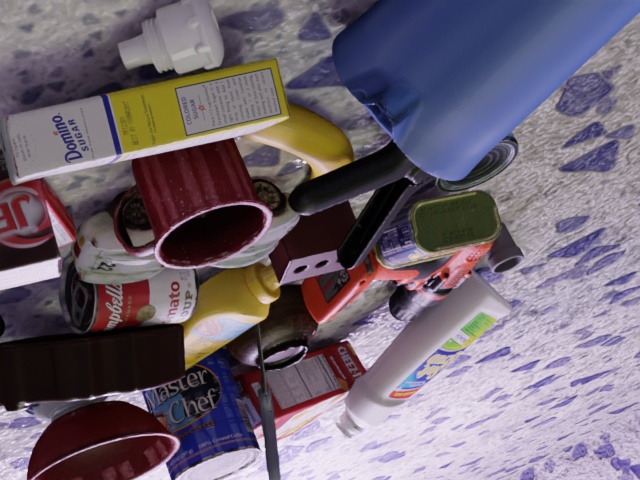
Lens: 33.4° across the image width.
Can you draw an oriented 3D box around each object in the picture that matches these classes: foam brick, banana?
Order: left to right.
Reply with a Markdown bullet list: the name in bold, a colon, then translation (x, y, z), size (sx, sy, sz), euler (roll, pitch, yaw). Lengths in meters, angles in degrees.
- **banana**: translation (-0.013, -0.071, 0.851), size (0.070, 0.037, 0.197), euler (-29, -24, 7)
- **foam brick**: translation (-0.007, 0.001, 0.994), size (0.078, 0.051, 0.053), euler (-13, -25, -21)

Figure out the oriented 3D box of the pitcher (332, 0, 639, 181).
- **pitcher**: translation (0.136, -0.164, 0.699), size (0.144, 0.149, 0.243), euler (24, -53, -37)

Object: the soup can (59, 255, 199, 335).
- **soup can**: translation (-0.165, 0.043, 0.922), size (0.102, 0.068, 0.069), euler (-3, -36, -39)

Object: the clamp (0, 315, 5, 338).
- **clamp**: translation (-0.323, 0.057, 0.843), size (0.120, 0.039, 0.171), euler (-28, -26, -17)

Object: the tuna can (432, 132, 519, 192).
- **tuna can**: translation (0.137, -0.080, 0.973), size (0.086, 0.034, 0.086), euler (-19, -23, -9)

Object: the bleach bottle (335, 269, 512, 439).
- **bleach bottle**: translation (0.117, 0.144, 1.296), size (0.251, 0.068, 0.102), euler (-47, -29, 7)

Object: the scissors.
- **scissors**: translation (-0.055, 0.183, 1.113), size (0.016, 0.096, 0.202), euler (-7, -51, -5)

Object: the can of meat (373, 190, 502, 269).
- **can of meat**: translation (0.112, -0.012, 1.033), size (0.102, 0.057, 0.084), euler (-12, -4, -24)

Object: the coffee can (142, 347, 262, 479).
- **coffee can**: translation (-0.134, 0.186, 1.162), size (0.102, 0.140, 0.103), euler (-19, -24, -9)

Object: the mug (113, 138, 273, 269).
- **mug**: translation (-0.102, -0.031, 0.802), size (0.117, 0.081, 0.093), euler (-27, -24, 9)

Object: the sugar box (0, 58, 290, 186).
- **sugar box**: translation (-0.117, -0.077, 0.697), size (0.176, 0.048, 0.093), euler (-13, 4, -18)

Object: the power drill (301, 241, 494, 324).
- **power drill**: translation (0.076, 0.041, 1.151), size (0.187, 0.057, 0.185), euler (-8, -31, -36)

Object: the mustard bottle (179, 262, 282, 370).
- **mustard bottle**: translation (-0.109, 0.076, 1.054), size (0.192, 0.058, 0.096), euler (-33, -25, 22)

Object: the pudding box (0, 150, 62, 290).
- **pudding box**: translation (-0.239, -0.008, 0.718), size (0.113, 0.090, 0.039), euler (-15, -23, -17)

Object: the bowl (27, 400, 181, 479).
- **bowl**: translation (-0.223, 0.204, 1.062), size (0.162, 0.055, 0.162), euler (-19, -24, -9)

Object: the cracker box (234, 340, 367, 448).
- **cracker box**: translation (-0.064, 0.203, 1.312), size (0.164, 0.072, 0.213), euler (-38, -16, 34)

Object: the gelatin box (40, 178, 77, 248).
- **gelatin box**: translation (-0.235, -0.011, 0.794), size (0.089, 0.030, 0.073), euler (-21, -26, -3)

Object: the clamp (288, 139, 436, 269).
- **clamp**: translation (0.074, -0.059, 0.899), size (0.210, 0.036, 0.164), euler (-37, -23, -5)
